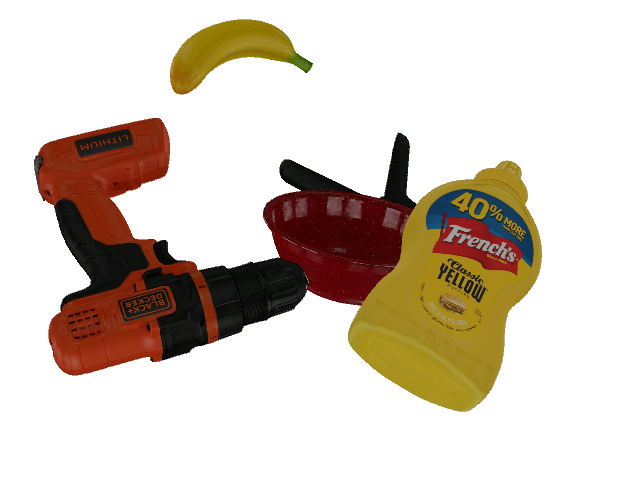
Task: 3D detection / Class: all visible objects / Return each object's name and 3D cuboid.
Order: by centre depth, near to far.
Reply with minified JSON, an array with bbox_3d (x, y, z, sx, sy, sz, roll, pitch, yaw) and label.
[{"bbox_3d":[0.098,0.015,0.723,0.096,0.191,0.058,30,-35,2],"label":"mustard bottle"},{"bbox_3d":[-0.120,-0.002,0.778,0.184,0.188,0.057,-14,-34,-17],"label":"power drill"},{"bbox_3d":[0.028,0.011,0.904,0.162,0.055,0.162,8,21,-3],"label":"bowl"},{"bbox_3d":[-0.086,-0.184,1.040,0.070,0.037,0.197,43,38,21],"label":"banana"},{"bbox_3d":[0.057,-0.031,1.163,0.164,0.210,0.036,-10,-37,-20],"label":"clamp"}]
